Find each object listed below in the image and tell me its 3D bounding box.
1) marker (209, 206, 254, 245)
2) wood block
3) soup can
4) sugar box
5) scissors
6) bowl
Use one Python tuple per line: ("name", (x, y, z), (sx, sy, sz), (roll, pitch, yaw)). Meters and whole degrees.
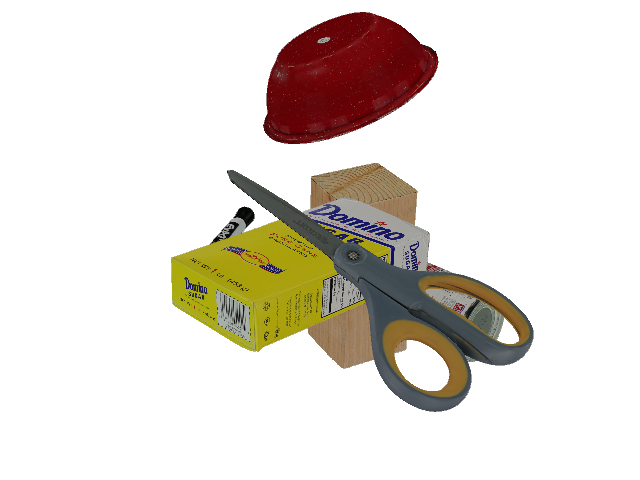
("marker", (-0.091, -0.003, 1.045), (0.020, 0.020, 0.121), (0, 25, 18))
("wood block", (0.044, 0.029, 1.215), (0.090, 0.206, 0.090), (-13, 31, -25))
("soup can", (0.106, 0.060, 0.962), (0.102, 0.068, 0.068), (24, 15, 38))
("sugar box", (-0.012, 0.019, 0.782), (0.175, 0.048, 0.093), (-24, 36, -38))
("scissors", (0.016, 0.027, 0.584), (0.202, 0.096, 0.016), (23, -40, 13))
("bowl", (0.015, -0.148, 0.906), (0.162, 0.055, 0.162), (-20, 28, 11))
